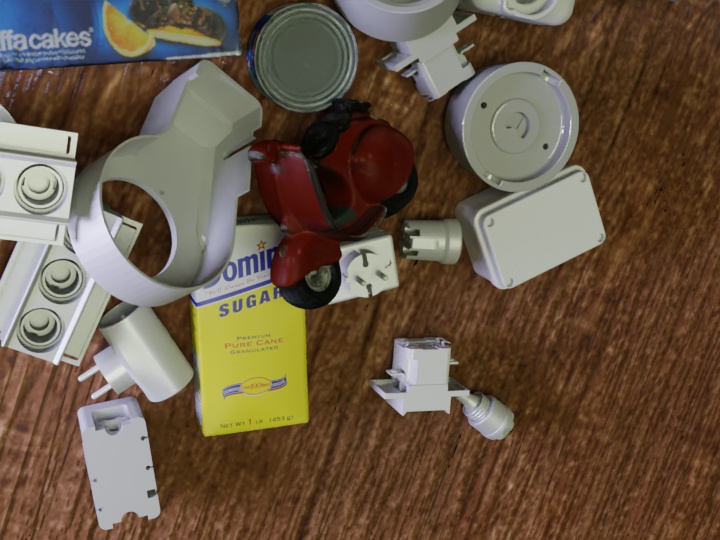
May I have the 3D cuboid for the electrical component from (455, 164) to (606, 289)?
[{"bbox_3d":[0.151,-0.041,0.951,0.113,0.057,0.078,-25,111,-12],"label":"electrical component"}]

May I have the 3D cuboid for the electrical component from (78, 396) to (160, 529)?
[{"bbox_3d":[-0.198,0.155,0.880,0.050,0.056,0.089,-11,107,-17],"label":"electrical component"}]

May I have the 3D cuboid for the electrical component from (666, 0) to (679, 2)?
[{"bbox_3d":[0.254,-0.278,0.906,0.064,0.099,0.099,2,103,-13],"label":"electrical component"}]

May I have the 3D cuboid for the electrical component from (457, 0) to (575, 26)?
[{"bbox_3d":[0.130,-0.236,0.891,0.095,0.059,0.053,6,102,-21],"label":"electrical component"}]

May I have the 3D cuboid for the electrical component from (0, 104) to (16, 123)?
[{"bbox_3d":[-0.299,-0.084,0.779,0.108,0.060,0.108,-5,106,-19],"label":"electrical component"}]

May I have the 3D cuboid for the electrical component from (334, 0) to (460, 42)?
[{"bbox_3d":[0.031,-0.238,0.832,0.108,0.060,0.108,1,81,-4],"label":"electrical component"}]

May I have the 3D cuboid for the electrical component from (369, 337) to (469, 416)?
[{"bbox_3d":[0.053,0.093,0.961,0.081,0.042,0.063,0,101,-20],"label":"electrical component"}]

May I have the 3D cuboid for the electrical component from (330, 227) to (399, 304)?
[{"bbox_3d":[0.000,0.000,0.898,0.066,0.077,0.047,-14,108,-16],"label":"electrical component"}]

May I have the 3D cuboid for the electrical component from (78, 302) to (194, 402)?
[{"bbox_3d":[-0.188,0.074,0.868,0.079,0.044,0.077,-34,112,-8],"label":"electrical component"}]

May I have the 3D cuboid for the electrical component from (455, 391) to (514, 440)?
[{"bbox_3d":[0.112,0.130,0.995,0.061,0.035,0.035,39,89,-21],"label":"electrical component"}]

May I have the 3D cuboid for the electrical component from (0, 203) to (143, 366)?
[{"bbox_3d":[-0.230,0.002,0.825,0.079,0.063,0.121,23,95,-23],"label":"electrical component"}]

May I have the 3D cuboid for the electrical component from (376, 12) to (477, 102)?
[{"bbox_3d":[0.060,-0.179,0.892,0.081,0.042,0.063,-34,114,-8],"label":"electrical component"}]

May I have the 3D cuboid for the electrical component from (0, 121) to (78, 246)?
[{"bbox_3d":[-0.260,-0.065,0.728,0.121,0.063,0.078,6,102,-21],"label":"electrical component"}]

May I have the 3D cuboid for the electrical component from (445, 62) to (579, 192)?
[{"bbox_3d":[0.124,-0.125,0.918,0.108,0.060,0.108,-5,105,-18],"label":"electrical component"}]

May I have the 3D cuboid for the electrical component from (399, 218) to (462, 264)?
[{"bbox_3d":[0.061,-0.026,0.934,0.046,0.040,0.040,2,103,-14],"label":"electrical component"}]
